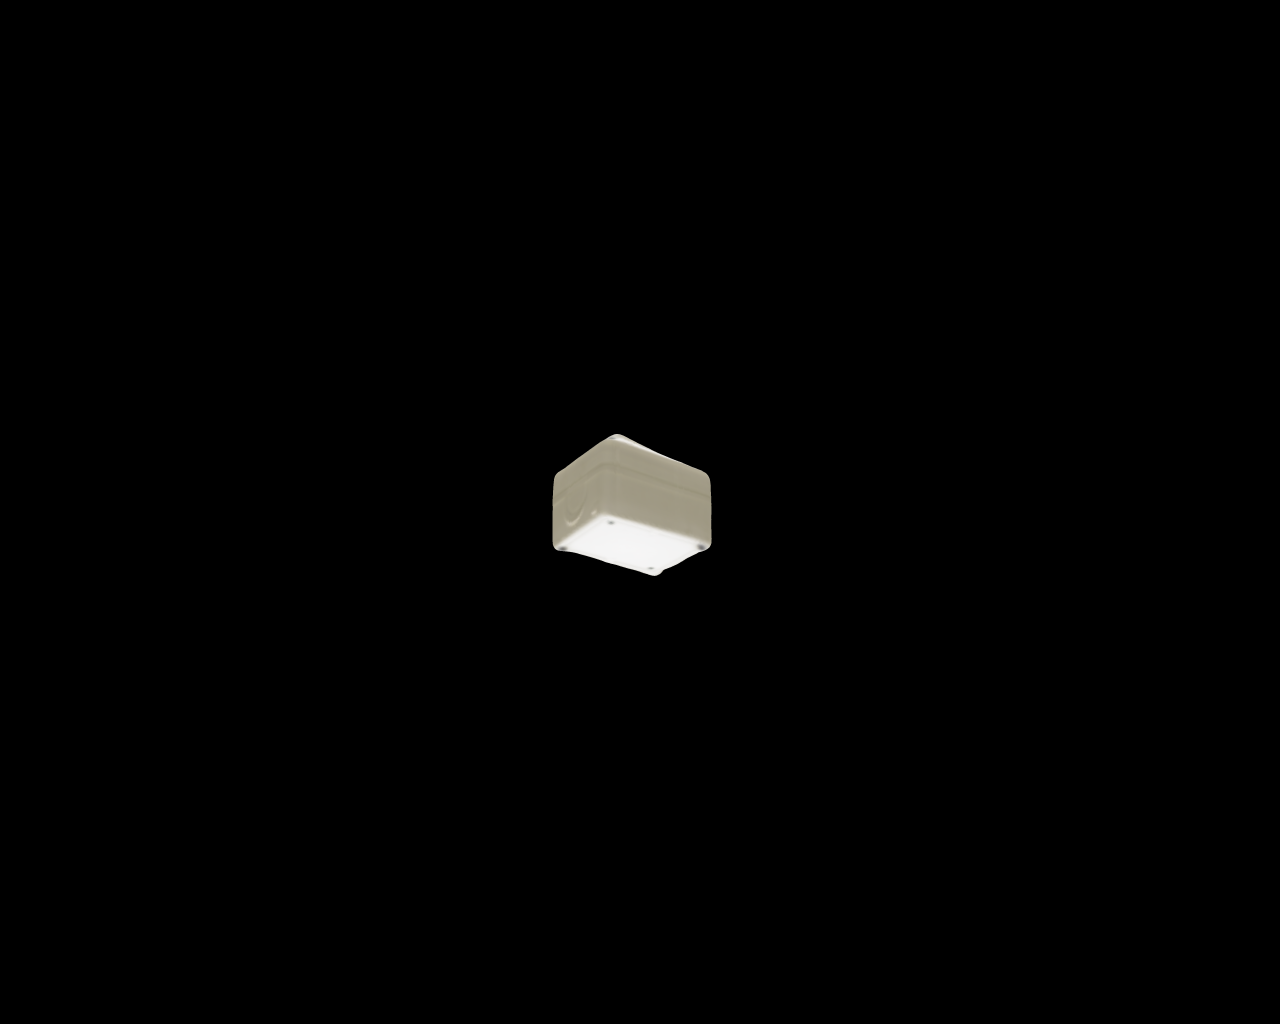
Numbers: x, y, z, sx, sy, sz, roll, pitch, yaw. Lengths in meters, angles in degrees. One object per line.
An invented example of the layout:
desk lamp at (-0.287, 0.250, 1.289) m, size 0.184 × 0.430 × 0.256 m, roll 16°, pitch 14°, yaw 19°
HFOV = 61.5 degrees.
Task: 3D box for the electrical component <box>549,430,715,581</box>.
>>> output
electrical component at (0.001, -0.003, 0.650) m, size 0.096 × 0.061 × 0.061 m, roll 18°, pitch -32°, yaw -31°
